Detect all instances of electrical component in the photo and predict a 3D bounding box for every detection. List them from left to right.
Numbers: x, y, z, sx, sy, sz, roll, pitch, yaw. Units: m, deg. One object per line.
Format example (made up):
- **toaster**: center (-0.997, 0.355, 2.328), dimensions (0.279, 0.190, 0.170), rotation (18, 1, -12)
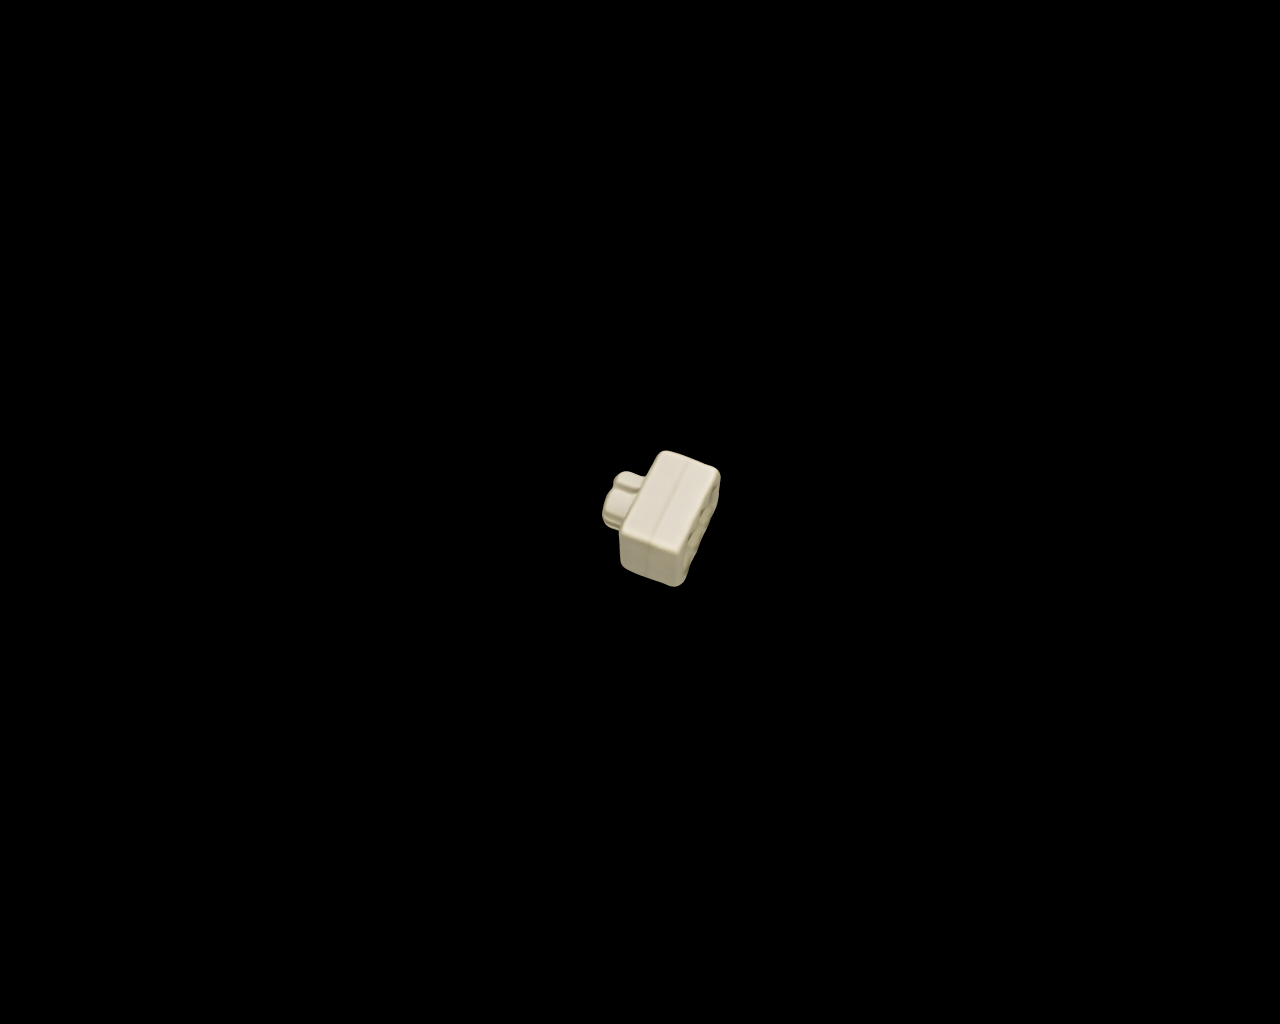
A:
- **electrical component**: center (0.001, -0.003, 0.650), dimensions (0.077, 0.066, 0.047), rotation (21, -28, 12)
